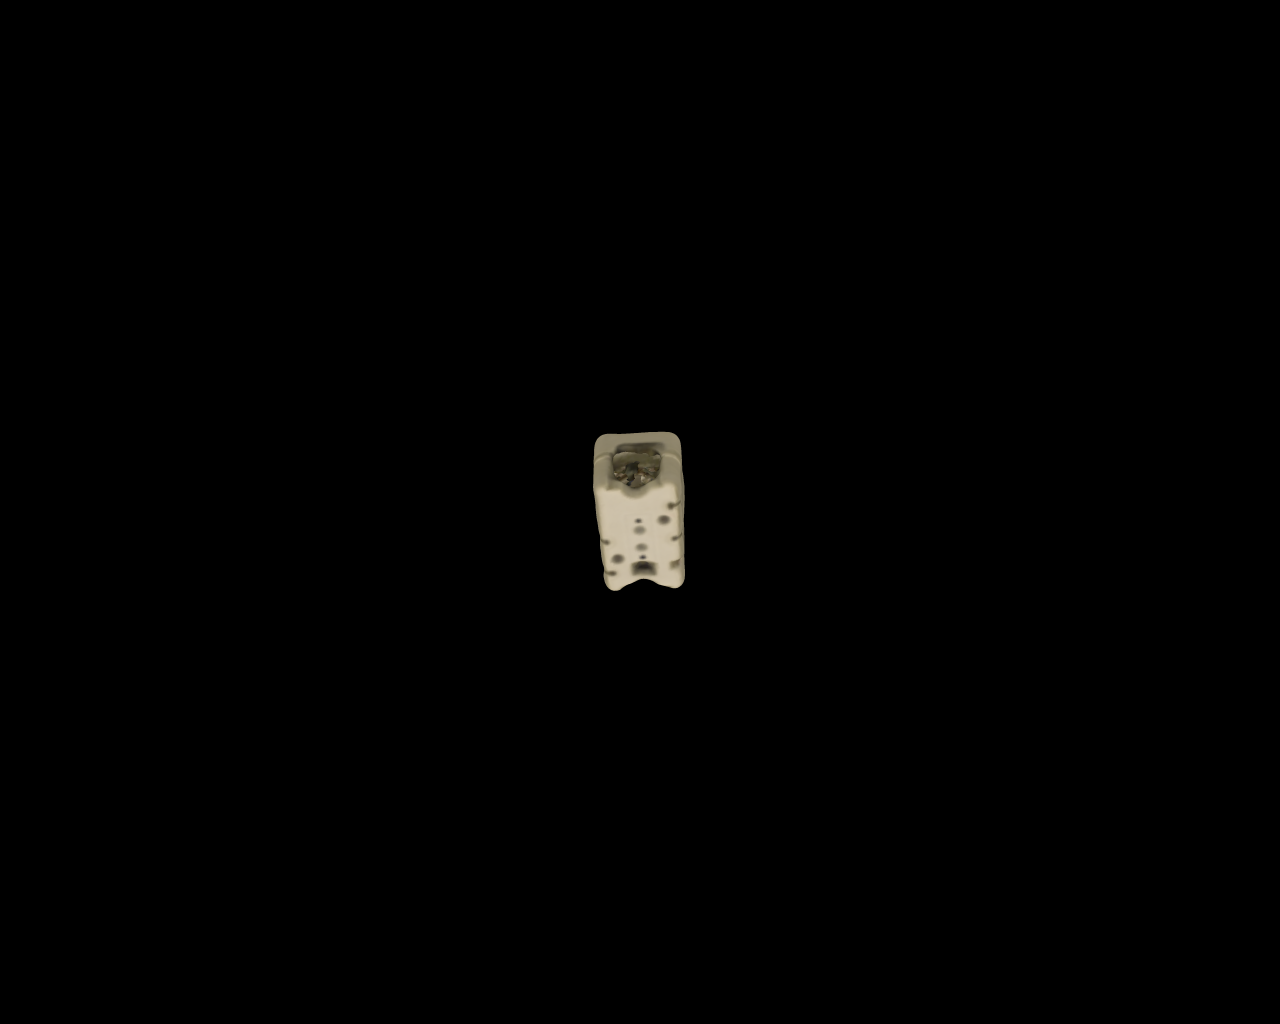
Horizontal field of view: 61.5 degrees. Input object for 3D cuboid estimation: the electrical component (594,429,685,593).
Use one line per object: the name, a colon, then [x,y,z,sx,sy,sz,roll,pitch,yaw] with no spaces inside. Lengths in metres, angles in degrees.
electrical component: [0.001,-0.003,0.650,0.050,0.089,0.056,-2,43,2]
